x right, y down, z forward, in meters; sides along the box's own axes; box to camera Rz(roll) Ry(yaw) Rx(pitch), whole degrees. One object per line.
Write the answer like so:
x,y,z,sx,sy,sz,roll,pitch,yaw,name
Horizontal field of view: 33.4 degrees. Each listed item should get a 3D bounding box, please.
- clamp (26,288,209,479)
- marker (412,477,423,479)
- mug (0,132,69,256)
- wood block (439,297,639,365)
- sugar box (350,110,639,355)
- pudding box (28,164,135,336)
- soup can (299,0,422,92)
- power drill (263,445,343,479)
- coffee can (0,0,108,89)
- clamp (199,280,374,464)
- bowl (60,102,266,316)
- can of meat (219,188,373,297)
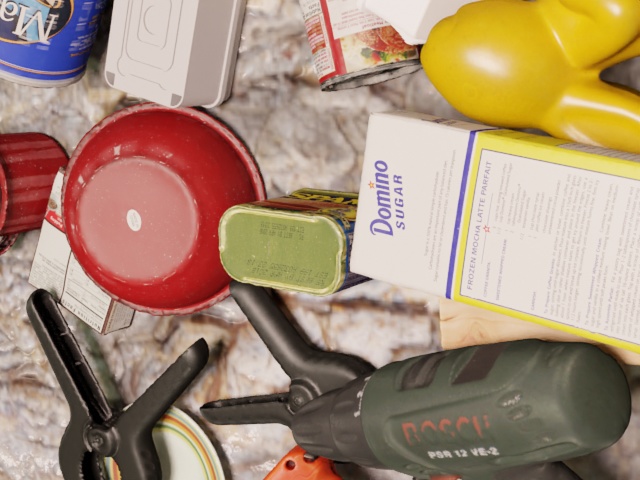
-0.156,0.148,0.835,0.165,0.036,0.210,7,107,27,clamp
0.098,0.123,0.703,0.020,0.020,0.121,46,120,18,marker
-0.259,-0.034,0.870,0.093,0.081,0.117,29,114,25,mug
0.177,0.016,0.589,0.206,0.090,0.091,1,99,34,wood block
0.103,-0.008,0.553,0.176,0.048,0.093,17,107,34,sugar box
-0.180,0.006,0.852,0.090,0.039,0.114,31,117,22,pudding box
0.022,-0.151,0.672,0.069,0.068,0.102,-12,92,34,soup can
0.015,0.241,0.711,0.188,0.057,0.184,41,98,8,power drill
-0.201,-0.196,0.774,0.103,0.102,0.140,41,124,20,coffee can
-0.010,0.098,0.757,0.172,0.039,0.120,15,114,25,clamp
-0.122,-0.018,0.768,0.162,0.055,0.162,2,100,12,bowl
-0.005,0.001,0.709,0.102,0.083,0.057,8,103,32,can of meat
